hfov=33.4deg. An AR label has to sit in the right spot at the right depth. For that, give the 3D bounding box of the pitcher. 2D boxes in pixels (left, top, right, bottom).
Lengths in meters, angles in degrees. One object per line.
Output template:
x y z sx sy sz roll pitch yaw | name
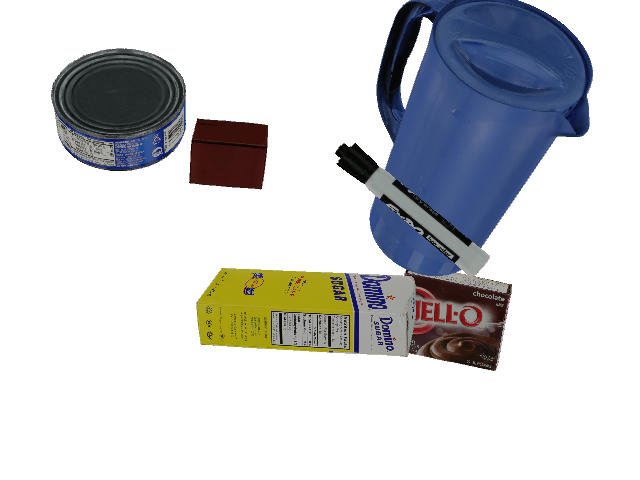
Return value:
0.116 -0.086 0.921 0.145 0.149 0.243 8 -40 -11 | pitcher

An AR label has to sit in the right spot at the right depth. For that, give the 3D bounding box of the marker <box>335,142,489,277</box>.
0.058 -0.022 0.694 0.121 0.020 0.020 40 2 3 | marker

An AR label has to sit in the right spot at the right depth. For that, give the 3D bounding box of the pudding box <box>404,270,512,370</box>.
0.139 0.080 1.126 0.113 0.090 0.039 10 22 10 | pudding box

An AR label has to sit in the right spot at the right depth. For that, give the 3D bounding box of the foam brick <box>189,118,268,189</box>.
-0.094 -0.090 1.107 0.078 0.051 0.053 5 31 -2 | foam brick

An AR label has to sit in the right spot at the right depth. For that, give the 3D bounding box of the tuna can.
-0.131 -0.086 0.698 0.086 0.086 0.034 0 -41 -5 | tuna can

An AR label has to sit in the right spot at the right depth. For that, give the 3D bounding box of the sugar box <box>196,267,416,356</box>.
-0.009 0.058 0.908 0.176 0.048 0.093 0 18 9 | sugar box
